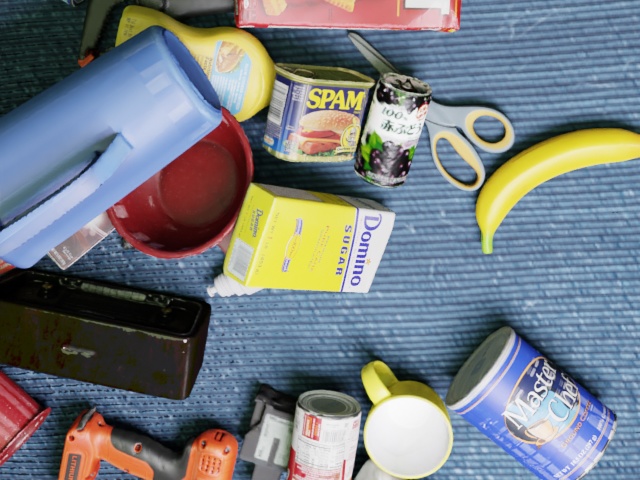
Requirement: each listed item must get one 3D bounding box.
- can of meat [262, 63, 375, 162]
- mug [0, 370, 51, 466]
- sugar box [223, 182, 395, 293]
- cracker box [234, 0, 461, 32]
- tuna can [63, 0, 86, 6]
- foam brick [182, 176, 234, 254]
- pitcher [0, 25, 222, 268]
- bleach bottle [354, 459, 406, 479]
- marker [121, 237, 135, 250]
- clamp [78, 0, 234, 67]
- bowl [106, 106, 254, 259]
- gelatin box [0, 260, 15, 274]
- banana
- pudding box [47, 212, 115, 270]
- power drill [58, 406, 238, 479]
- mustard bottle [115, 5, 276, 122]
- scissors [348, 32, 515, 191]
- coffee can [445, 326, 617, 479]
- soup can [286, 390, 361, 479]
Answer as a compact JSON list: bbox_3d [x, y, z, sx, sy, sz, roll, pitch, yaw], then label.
[{"bbox_3d":[-0.003,-0.124,1.046,0.101,0.058,0.084,-3,115,-38],"label":"can of meat"},{"bbox_3d":[-0.360,0.198,1.171,0.081,0.093,0.117,42,140,2],"label":"mug"},{"bbox_3d":[-0.007,0.001,1.042,0.048,0.175,0.093,33,109,43],"label":"sugar box"},{"bbox_3d":[0.027,-0.281,1.004,0.213,0.072,0.164,1,101,-3],"label":"cracker box"},{"bbox_3d":[-0.234,-0.273,1.047,0.033,0.086,0.086,32,104,-3],"label":"tuna can"},{"bbox_3d":[-0.095,-0.027,1.102,0.053,0.051,0.078,-42,95,11],"label":"foam brick"},{"bbox_3d":[-0.213,-0.084,0.975,0.243,0.145,0.149,-32,72,10],"label":"pitcher"},{"bbox_3d":[0.140,0.327,1.128,0.250,0.068,0.102,28,100,-15],"label":"bleach bottle"},{"bbox_3d":[-0.168,-0.034,1.125,0.020,0.020,0.121,43,104,-4],"label":"marker"},{"bbox_3d":[-0.170,-0.252,1.065,0.210,0.036,0.164,-32,105,14],"label":"clamp"},{"bbox_3d":[-0.131,-0.060,1.046,0.162,0.055,0.162,-2,84,18],"label":"bowl"},{"bbox_3d":[-0.319,-0.015,1.141,0.089,0.030,0.073,-24,99,11],"label":"gelatin box"},{"bbox_3d":[0.229,-0.066,1.064,0.198,0.037,0.069,-33,111,13],"label":"banana"},{"bbox_3d":[-0.268,-0.039,1.104,0.090,0.039,0.113,-41,102,-17],"label":"pudding box"},{"bbox_3d":[-0.191,0.272,1.174,0.187,0.057,0.184,15,111,2],"label":"power drill"},{"bbox_3d":[-0.107,-0.166,1.057,0.191,0.058,0.096,11,117,-10],"label":"mustard bottle"},{"bbox_3d":[0.120,-0.144,1.068,0.096,0.016,0.202,-30,98,14],"label":"scissors"},{"bbox_3d":[0.213,0.170,1.081,0.140,0.102,0.103,39,104,-3],"label":"coffee can"},{"bbox_3d":[0.003,0.213,1.090,0.068,0.068,0.102,9,105,5],"label":"soup can"}]
